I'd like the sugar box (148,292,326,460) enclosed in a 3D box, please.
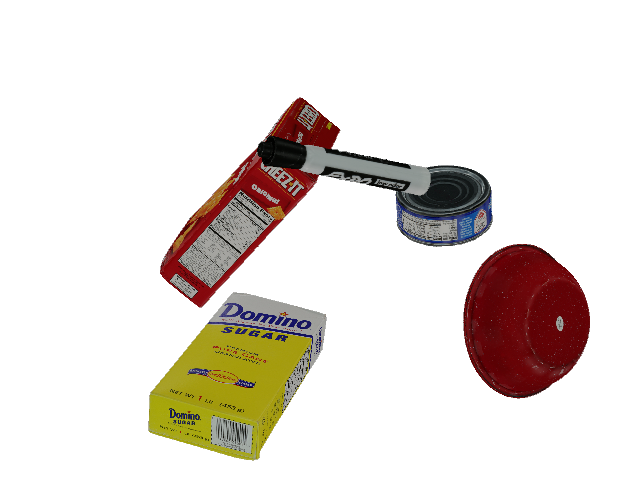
[{"bbox_3d":[-0.064,0.107,0.892,0.093,0.048,0.176,13,30,12],"label":"sugar box"}]

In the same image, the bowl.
[{"bbox_3d":[0.224,0.084,1.093,0.161,0.162,0.055,0,-1,-34],"label":"bowl"}]

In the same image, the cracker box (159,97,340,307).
[{"bbox_3d":[-0.081,-0.047,1.213,0.072,0.214,0.164,39,26,-9],"label":"cracker box"}]

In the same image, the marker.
[{"bbox_3d":[0.016,-0.047,0.670,0.120,0.020,0.020,9,-5,-29],"label":"marker"}]

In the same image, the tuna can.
[{"bbox_3d":[0.110,-0.032,0.949,0.086,0.034,0.086,-5,34,3],"label":"tuna can"}]
